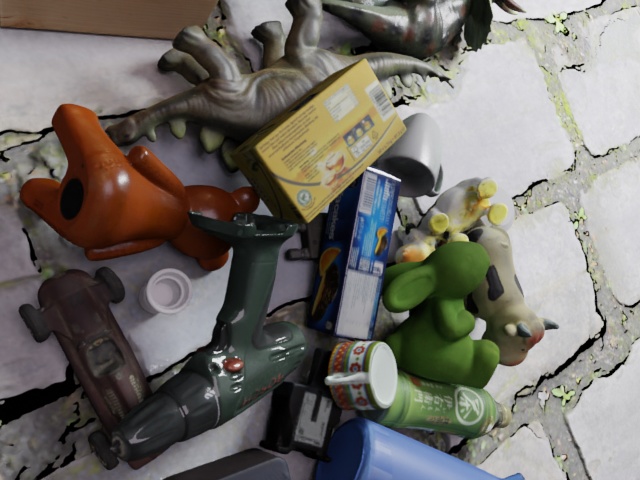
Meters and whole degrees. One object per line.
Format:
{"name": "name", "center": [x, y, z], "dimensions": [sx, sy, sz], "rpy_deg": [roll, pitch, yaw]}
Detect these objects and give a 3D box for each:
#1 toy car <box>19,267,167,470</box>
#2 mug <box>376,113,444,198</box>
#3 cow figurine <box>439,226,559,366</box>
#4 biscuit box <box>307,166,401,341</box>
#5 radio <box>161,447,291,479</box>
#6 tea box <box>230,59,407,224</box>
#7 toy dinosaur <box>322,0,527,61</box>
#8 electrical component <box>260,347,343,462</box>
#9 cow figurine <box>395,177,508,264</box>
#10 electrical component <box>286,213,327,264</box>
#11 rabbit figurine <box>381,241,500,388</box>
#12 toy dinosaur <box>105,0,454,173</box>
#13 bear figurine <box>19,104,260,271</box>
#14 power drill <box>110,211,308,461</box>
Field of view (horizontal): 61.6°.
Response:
{"name": "toy car", "center": [-0.202, 0.121, 0.512], "dimensions": [0.089, 0.053, 0.202], "rpy_deg": [-27, 92, -35]}
{"name": "mug", "center": [0.139, -0.118, 0.750], "dimensions": [0.109, 0.081, 0.107], "rpy_deg": [34, 58, -23]}
{"name": "cow figurine", "center": [0.245, 0.075, 0.739], "dimensions": [0.085, 0.127, 0.195], "rpy_deg": [-4, 79, -28]}
{"name": "biscuit box", "center": [0.040, 0.014, 0.644], "dimensions": [0.059, 0.063, 0.202], "rpy_deg": [14, 83, -32]}
{"name": "radio", "center": [-0.084, 0.336, 0.521], "dimensions": [0.131, 0.073, 0.229], "rpy_deg": [-5, 80, -30]}
{"name": "tea box", "center": [0.002, -0.104, 0.577], "dimensions": [0.169, 0.068, 0.098], "rpy_deg": [-42, 110, -22]}
{"name": "toy dinosaur", "center": [0.149, -0.334, 0.786], "dimensions": [0.405, 0.131, 0.192], "rpy_deg": [-36, 103, -23]}
{"name": "electrical component", "center": [-0.015, 0.183, 0.608], "dimensions": [0.075, 0.048, 0.119], "rpy_deg": [20, 69, -26]}
{"name": "cow figurine", "center": [0.164, -0.021, 0.736], "dimensions": [0.167, 0.098, 0.068], "rpy_deg": [-36, 107, -1]}
{"name": "electrical component", "center": [-0.001, -0.002, 0.673], "dimensions": [0.094, 0.021, 0.063], "rpy_deg": [-3, 81, -32]}
{"name": "rabbit figurine", "center": [0.146, 0.078, 0.678], "dimensions": [0.159, 0.121, 0.170], "rpy_deg": [14, 97, -8]}
{"name": "toy dinosaur", "center": [-0.022, -0.183, 0.659], "dimensions": [0.471, 0.105, 0.198], "rpy_deg": [-26, 100, -23]}
{"name": "bear figurine", "center": [-0.168, -0.041, 0.544], "dimensions": [0.132, 0.120, 0.195], "rpy_deg": [41, 20, 29]}
{"name": "power drill", "center": [-0.089, 0.077, 0.510], "dimensions": [0.232, 0.086, 0.207], "rpy_deg": [-6, 101, -55]}
